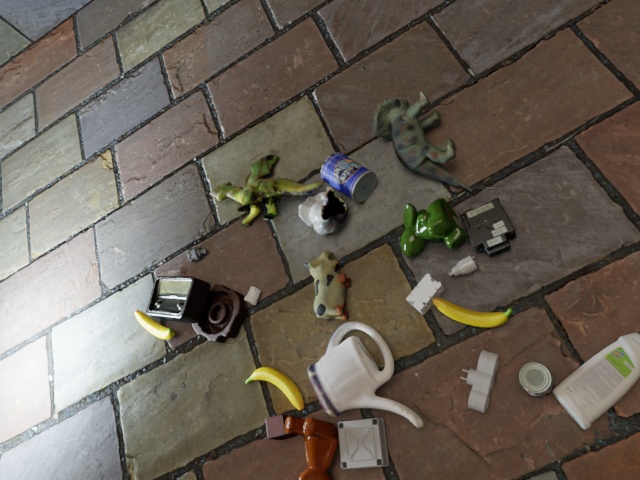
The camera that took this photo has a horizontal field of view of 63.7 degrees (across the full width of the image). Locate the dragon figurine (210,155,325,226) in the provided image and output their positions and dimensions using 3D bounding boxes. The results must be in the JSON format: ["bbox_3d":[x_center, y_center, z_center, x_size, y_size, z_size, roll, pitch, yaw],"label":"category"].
[{"bbox_3d":[-0.177,-0.190,1.682,0.408,0.120,0.248,-18,54,15],"label":"dragon figurine"}]

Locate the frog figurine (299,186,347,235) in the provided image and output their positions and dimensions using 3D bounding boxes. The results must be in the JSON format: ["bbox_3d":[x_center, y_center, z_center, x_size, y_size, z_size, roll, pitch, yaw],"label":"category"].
[{"bbox_3d":[0.005,-0.079,1.561,0.157,0.122,0.139,-29,61,54],"label":"frog figurine"}]

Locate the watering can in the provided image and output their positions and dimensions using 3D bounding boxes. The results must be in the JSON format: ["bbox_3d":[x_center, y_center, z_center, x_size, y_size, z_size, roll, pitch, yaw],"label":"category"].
[{"bbox_3d":[0.097,0.361,1.288,0.224,0.102,0.355,-37,44,6],"label":"watering can"}]
